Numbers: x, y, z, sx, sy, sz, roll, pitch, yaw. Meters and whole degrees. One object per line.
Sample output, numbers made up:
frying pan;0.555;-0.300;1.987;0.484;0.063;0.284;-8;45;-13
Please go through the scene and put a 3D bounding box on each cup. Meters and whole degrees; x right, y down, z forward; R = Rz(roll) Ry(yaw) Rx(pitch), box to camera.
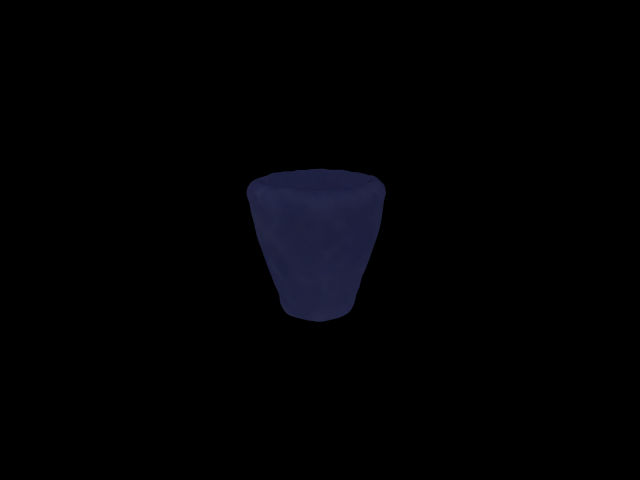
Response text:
cup;0.004;0.001;0.400;0.091;0.095;0.118;8;18;27
